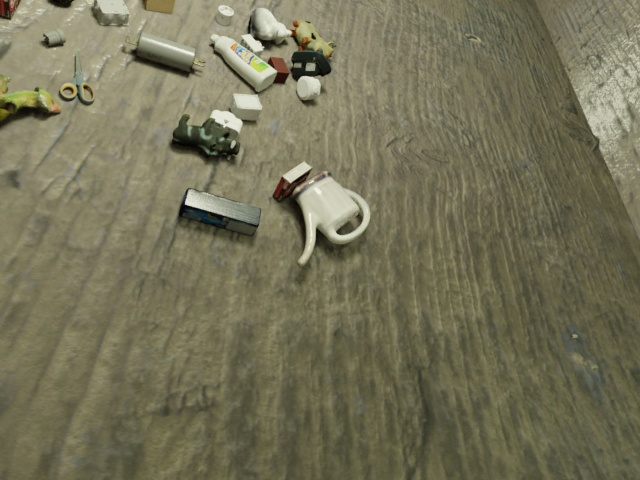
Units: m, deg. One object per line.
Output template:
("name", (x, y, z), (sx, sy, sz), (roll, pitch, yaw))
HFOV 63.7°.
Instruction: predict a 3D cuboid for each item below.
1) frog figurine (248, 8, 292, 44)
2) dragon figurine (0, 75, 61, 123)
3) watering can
("frog figurine", (-0.178, -0.776, 1.878), (0.159, 0.120, 0.140), (1, 37, -15))
("dragon figurine", (-0.843, -0.338, 1.224), (0.410, 0.119, 0.248), (3, 39, -29))
("watering can", (0.004, -0.073, 1.453), (0.226, 0.102, 0.353), (49, 46, 10))
